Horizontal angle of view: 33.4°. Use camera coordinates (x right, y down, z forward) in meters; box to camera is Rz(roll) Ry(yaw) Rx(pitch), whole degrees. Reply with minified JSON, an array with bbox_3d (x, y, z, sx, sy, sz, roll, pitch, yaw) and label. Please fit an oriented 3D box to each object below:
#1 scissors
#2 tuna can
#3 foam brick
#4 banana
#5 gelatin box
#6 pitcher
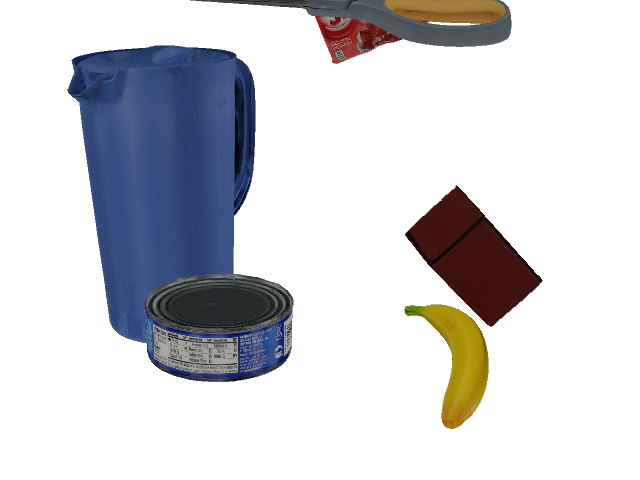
[{"bbox_3d":[0.016,-0.146,0.616,0.202,0.016,0.096,15,42,21],"label":"scissors"},{"bbox_3d":[-0.058,0.050,0.619,0.086,0.034,0.086,1,19,-1],"label":"tuna can"},{"bbox_3d":[0.108,0.012,0.753,0.078,0.051,0.053,44,8,-31],"label":"foam brick"},{"bbox_3d":[0.141,0.121,1.108,0.069,0.037,0.198,-25,30,7],"label":"banana"},{"bbox_3d":[0.039,-0.199,0.902,0.089,0.073,0.030,-18,26,13],"label":"gelatin box"},{"bbox_3d":[-0.125,-0.044,0.911,0.149,0.243,0.145,-3,18,-5],"label":"pitcher"}]
